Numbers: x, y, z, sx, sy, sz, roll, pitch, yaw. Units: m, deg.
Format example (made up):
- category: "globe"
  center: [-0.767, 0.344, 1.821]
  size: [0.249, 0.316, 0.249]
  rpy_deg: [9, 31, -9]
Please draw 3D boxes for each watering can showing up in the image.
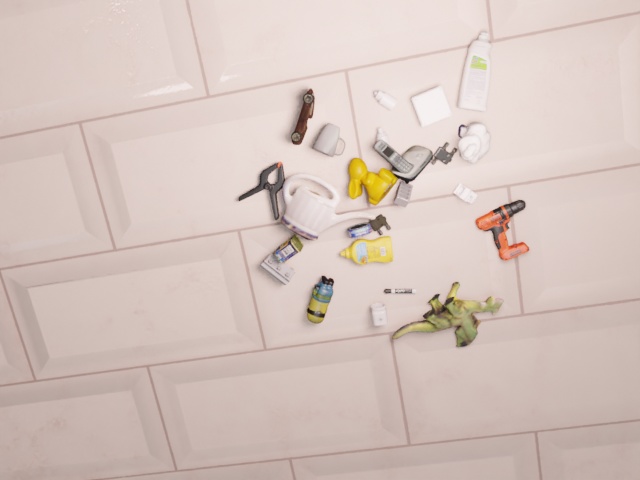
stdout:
- category: "watering can"
  center: [0.006, -0.093, 1.854]
  size: [0.348, 0.222, 0.105]
  rpy_deg: [30, 15, 2]

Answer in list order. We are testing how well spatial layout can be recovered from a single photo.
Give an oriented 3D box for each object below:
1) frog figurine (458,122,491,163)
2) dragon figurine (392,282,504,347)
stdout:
- category: "frog figurine"
  center: [0.523, -0.326, 1.734]
  size: [0.123, 0.136, 0.161]
  rpy_deg: [15, 16, -1]
- category: "dragon figurine"
  center: [0.492, 0.315, 1.919]
  size: [0.407, 0.240, 0.124]
  rpy_deg: [-38, 16, 13]
